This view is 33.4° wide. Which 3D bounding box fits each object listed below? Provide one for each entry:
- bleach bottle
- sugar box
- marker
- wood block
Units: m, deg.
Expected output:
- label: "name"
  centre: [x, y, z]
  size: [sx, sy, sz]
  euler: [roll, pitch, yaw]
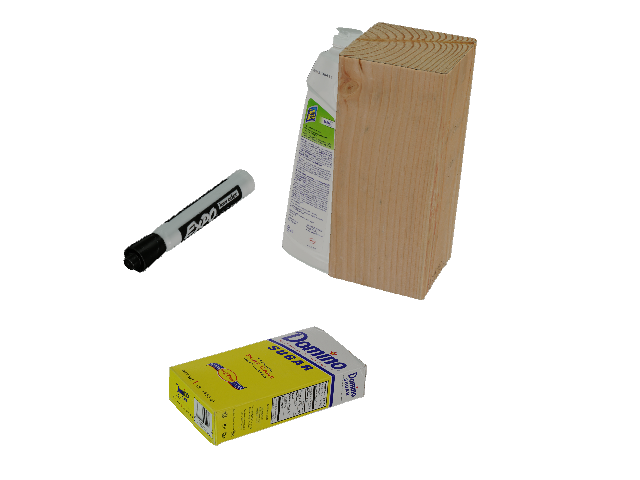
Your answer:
- label: "bleach bottle"
  centre: [0.019, -0.097, 1.136]
  size: [0.067, 0.251, 0.103]
  euler: [-9, 25, -41]
- label: "sugar box"
  centre: [-0.051, 0.140, 1.057]
  size: [0.175, 0.048, 0.093]
  euler: [-16, 32, -31]
- label: "marker"
  centre: [-0.088, -0.014, 0.724]
  size: [0.020, 0.020, 0.120]
  euler: [0, 29, 41]
- label: "wood block"
  centre: [0.067, -0.066, 0.902]
  size: [0.091, 0.206, 0.090]
  euler: [14, 33, 19]
